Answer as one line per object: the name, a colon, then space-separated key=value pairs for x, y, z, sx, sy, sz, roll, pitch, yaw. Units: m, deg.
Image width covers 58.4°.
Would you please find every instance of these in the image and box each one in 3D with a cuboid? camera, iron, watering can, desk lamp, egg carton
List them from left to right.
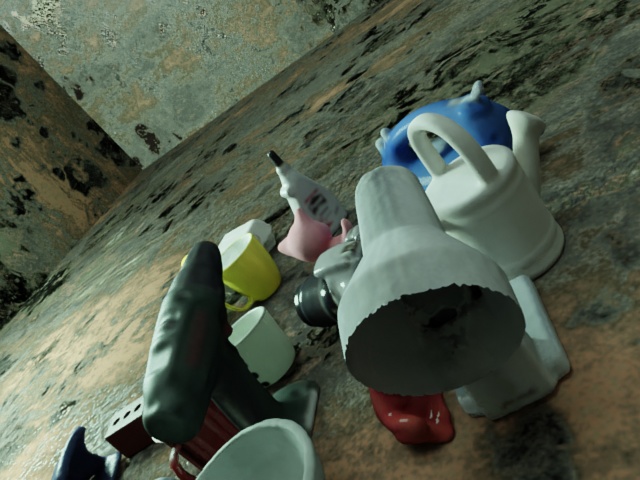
egg carton: x=-0.143 y=0.029 z=1.058 sx=0.107 sy=0.069 sz=0.150 roll=-25 pitch=28 yaw=33
camera: x=0.034 y=0.046 z=0.710 sx=0.136 sy=0.101 sz=0.143 roll=-23 pitch=29 yaw=37
iron: x=0.153 y=-0.120 z=0.769 sx=0.257 sy=0.142 sz=0.119 roll=-12 pitch=37 yaw=49
desk lamp: x=0.100 y=0.050 z=0.455 sx=0.117 sy=0.214 sz=0.203 roll=-32 pitch=25 yaw=20
watering can: x=0.159 y=-0.056 z=0.578 sx=0.100 sy=0.194 sz=0.173 roll=-6 pitch=41 yaw=53

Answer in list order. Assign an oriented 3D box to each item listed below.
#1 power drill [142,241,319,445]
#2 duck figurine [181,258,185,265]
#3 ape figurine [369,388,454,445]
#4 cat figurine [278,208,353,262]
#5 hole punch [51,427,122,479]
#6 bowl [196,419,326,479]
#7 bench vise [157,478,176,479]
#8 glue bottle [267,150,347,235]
power drill: x=-0.095 y=0.134 z=0.615 sx=0.075 sy=0.209 sz=0.229 roll=-29 pitch=26 yaw=25
duck figurine: x=-0.227 y=0.058 z=1.115 sx=0.105 sy=0.086 sz=0.077 roll=-51 pitch=25 yaw=-22
ape figurine: x=0.071 y=0.132 z=0.509 sx=0.076 sy=0.092 sz=0.078 roll=-9 pitch=39 yaw=52
cat figurine: x=0.007 y=0.003 z=0.807 sx=0.127 sy=0.118 sz=0.067 roll=-17 pitch=33 yaw=44
hole punch: x=-0.349 y=0.336 z=0.799 sx=0.101 sy=0.091 sz=0.108 roll=-36 pitch=23 yaw=11
bowl: x=-0.051 y=0.250 z=0.511 sx=0.167 sy=0.075 sz=0.167 roll=-33 pitch=24 yaw=18
bench vise: x=-0.016 y=0.231 z=0.303 sx=0.121 sy=0.220 sz=0.207 roll=-42 pitch=23 yaw=-3
glue bottle: x=-0.029 y=-0.079 z=0.939 sx=0.037 sy=0.173 sz=0.078 roll=-4 pitch=43 yaw=55
